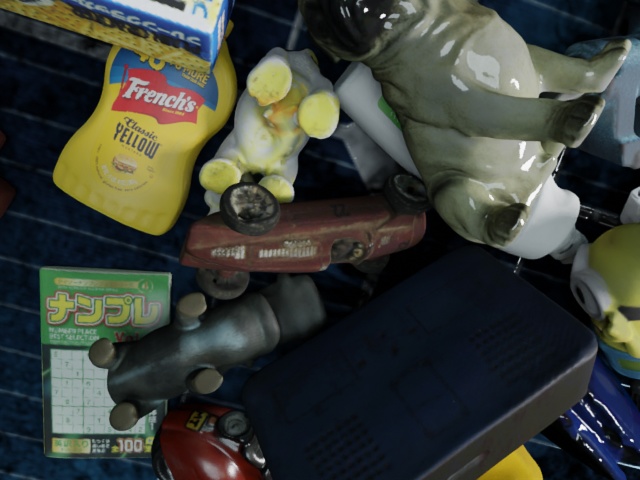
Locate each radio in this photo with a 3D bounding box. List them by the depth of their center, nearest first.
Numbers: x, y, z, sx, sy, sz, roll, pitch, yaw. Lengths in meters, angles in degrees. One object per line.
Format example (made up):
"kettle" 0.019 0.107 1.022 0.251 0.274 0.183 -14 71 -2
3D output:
"radio" 0.066 0.109 0.389 0.230 0.131 0.073 -30 137 -12

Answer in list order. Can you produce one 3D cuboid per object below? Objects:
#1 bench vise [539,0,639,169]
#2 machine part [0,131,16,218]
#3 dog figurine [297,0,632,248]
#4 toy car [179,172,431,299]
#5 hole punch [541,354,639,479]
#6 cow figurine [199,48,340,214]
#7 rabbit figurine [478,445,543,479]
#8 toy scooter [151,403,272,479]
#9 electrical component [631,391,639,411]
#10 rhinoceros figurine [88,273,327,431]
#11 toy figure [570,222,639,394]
"bench vise" 0.252 -0.181 0.383 0.224 0.129 0.240 -9 121 -11
"machine part" -0.355 -0.045 0.390 0.201 0.087 0.201 40 97 -14
"dog figurine" 0.069 -0.091 0.357 0.191 0.121 0.172 30 132 14
"toy car" -0.001 -0.001 0.396 0.202 0.053 0.089 -8 148 -35
"hole punch" 0.227 0.134 0.470 0.092 0.116 0.142 -42 103 -3
"cow figurine" -0.049 -0.066 0.417 0.068 0.098 0.167 25 119 -16
"rabbit figurine" 0.077 0.182 0.468 0.162 0.122 0.173 41 113 -9
"toy scooter" -0.051 0.205 0.463 0.135 0.075 0.183 -24 111 34
"electrical component" 0.344 0.152 0.514 0.075 0.048 0.119 1 102 -6
"rhinoceros figurine" -0.085 0.085 0.430 0.190 0.112 0.073 -25 75 2
"toy figure" 0.269 0.058 0.449 0.089 0.082 0.180 -37 123 8
